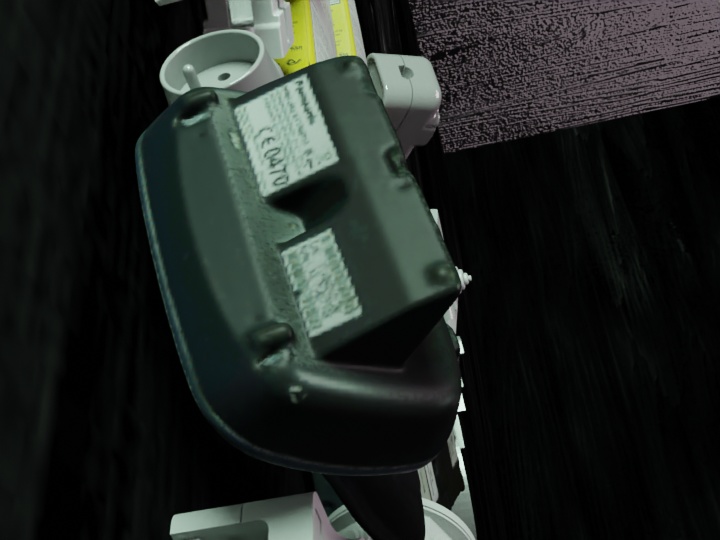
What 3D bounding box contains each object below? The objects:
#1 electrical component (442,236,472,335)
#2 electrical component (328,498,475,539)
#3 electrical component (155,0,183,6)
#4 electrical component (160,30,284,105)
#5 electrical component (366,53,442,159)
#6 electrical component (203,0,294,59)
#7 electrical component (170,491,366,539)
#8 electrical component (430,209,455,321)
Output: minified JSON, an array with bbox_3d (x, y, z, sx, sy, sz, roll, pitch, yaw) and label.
[{"bbox_3d":[0.023,0.017,0.679,0.061,0.096,0.061,-75,153,-65],"label":"electrical component"},{"bbox_3d":[0.016,0.150,0.509,0.051,0.080,0.080,-78,156,-59],"label":"electrical component"},{"bbox_3d":[-0.067,-0.150,0.453,0.064,0.042,0.081,29,51,-75],"label":"electrical component"},{"bbox_3d":[-0.051,-0.068,0.462,0.079,0.043,0.077,-93,169,-46],"label":"electrical component"},{"bbox_3d":[0.026,-0.132,0.893,0.095,0.059,0.053,124,-42,-51],"label":"electrical component"},{"bbox_3d":[-0.055,-0.132,0.515,0.066,0.048,0.055,-81,166,-68],"label":"electrical component"},{"bbox_3d":[-0.022,0.120,0.353,0.050,0.056,0.089,-92,168,-48],"label":"electrical component"},{"bbox_3d":[0.000,0.000,0.559,0.050,0.089,0.055,-76,154,-73],"label":"electrical component"}]
